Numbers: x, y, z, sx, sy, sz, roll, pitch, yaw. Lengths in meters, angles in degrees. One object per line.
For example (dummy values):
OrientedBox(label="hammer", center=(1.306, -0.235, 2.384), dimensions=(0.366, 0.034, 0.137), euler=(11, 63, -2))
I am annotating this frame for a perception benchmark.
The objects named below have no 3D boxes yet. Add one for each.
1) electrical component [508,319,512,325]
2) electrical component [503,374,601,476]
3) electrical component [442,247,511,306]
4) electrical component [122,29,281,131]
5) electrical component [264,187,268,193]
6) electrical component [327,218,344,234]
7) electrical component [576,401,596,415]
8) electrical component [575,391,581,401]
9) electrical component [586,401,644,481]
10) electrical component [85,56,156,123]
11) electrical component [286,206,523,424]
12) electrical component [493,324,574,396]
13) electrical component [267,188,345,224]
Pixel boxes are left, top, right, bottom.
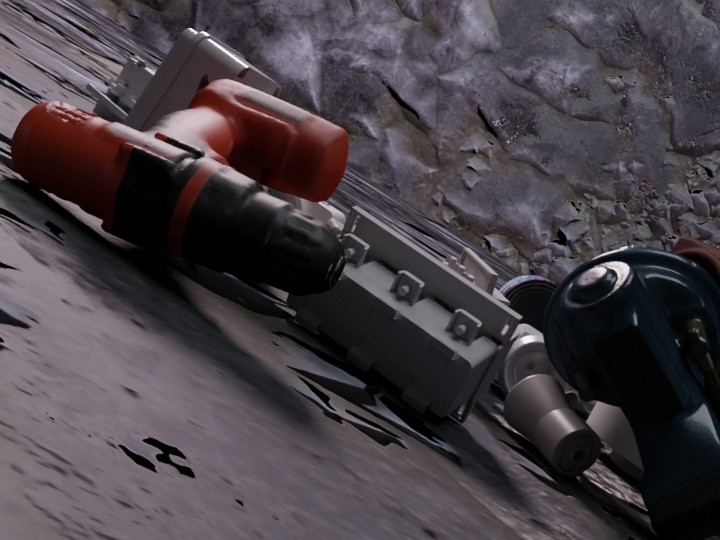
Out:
OrientedBox(label="electrical component", center=(0.122, 0.050, 1.058), dimensions=(0.040, 0.040, 0.046), euler=(26, 3, -42))
OrientedBox(label="electrical component", center=(0.126, 0.102, 0.693), dimensions=(0.044, 0.044, 0.065), euler=(29, 12, -29))
OrientedBox(label="electrical component", center=(0.072, 0.026, 0.859), dimensions=(0.063, 0.078, 0.121), euler=(15, 9, -7))
OrientedBox(label="electrical component", center=(-0.121, -0.112, 0.795), dimensions=(0.057, 0.113, 0.078), euler=(37, 8, 17))
OrientedBox(label="electrical component", center=(-0.087, -0.047, 0.772), dimensions=(0.079, 0.043, 0.077), euler=(35, 7, 18))
OrientedBox(label="electrical component", center=(0.000, 0.000, 0.819), dimensions=(0.083, 0.047, 0.075), euler=(31, 7, -13))
OrientedBox(label="electrical component", center=(0.208, 0.100, 1.004), dimensions=(0.078, 0.058, 0.057), euler=(27, 4, -38))
OrientedBox(label="electrical component", center=(0.165, 0.092, 0.945), dimensions=(0.065, 0.044, 0.044), euler=(22, 12, -36))
OrientedBox(label="electrical component", center=(0.229, 0.134, 0.845), dimensions=(0.108, 0.060, 0.108), euler=(32, 7, -4))
OrientedBox(label="electrical component", center=(-0.171, -0.132, 0.919), dimensions=(0.079, 0.063, 0.121), euler=(25, 10, -46))
OrientedBox(label="electrical component", center=(0.022, 0.029, 0.632), dimensions=(0.121, 0.078, 0.063), euler=(35, 29, 20))
OrientedBox(label="electrical component", center=(0.134, 0.077, 0.838), dimensions=(0.078, 0.058, 0.057), euler=(34, 4, -2))
OrientedBox(label="electrical component", center=(-0.065, -0.046, 0.842), dimensions=(0.089, 0.050, 0.056), euler=(34, 6, 9))
